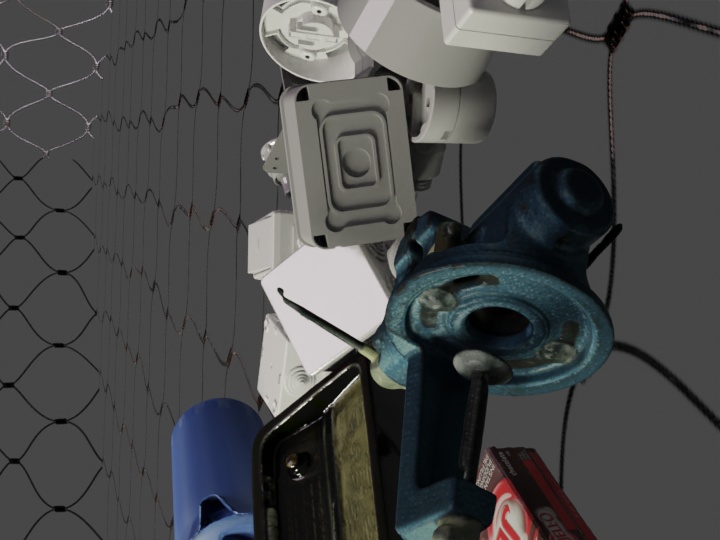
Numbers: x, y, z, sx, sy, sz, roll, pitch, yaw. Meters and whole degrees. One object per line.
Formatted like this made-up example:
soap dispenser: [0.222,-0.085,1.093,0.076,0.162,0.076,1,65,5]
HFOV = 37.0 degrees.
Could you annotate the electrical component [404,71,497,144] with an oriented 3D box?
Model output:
electrical component: [0.060,-0.112,0.725,0.055,0.047,0.055,-177,90,-71]

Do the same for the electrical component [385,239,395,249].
electrical component: [0.000,0.000,0.879,0.056,0.050,0.089,144,126,-67]

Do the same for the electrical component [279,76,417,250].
electrical component: [-0.009,-0.074,0.742,0.057,0.078,0.113,-156,58,-74]

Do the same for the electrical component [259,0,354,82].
electrical component: [-0.040,-0.216,0.956,0.099,0.099,0.064,122,152,-54]

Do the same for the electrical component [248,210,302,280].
electrical component: [-0.073,-0.024,1.075,0.096,0.061,0.061,163,109,-70]

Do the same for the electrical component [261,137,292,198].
electrical component: [-0.075,-0.105,1.117,0.048,0.048,0.062,125,137,-57]

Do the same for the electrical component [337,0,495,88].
electrical component: [0.046,-0.175,0.691,0.060,0.108,0.108,119,148,-41]

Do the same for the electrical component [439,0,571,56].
electrical component: [0.090,-0.165,0.618,0.076,0.066,0.047,135,134,-63]

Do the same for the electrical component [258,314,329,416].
electrical component: [-0.065,0.094,1.057,0.100,0.048,0.099,-140,55,-65]

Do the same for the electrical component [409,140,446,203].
electrical component: [0.038,-0.076,0.791,0.043,0.043,0.062,-117,33,-55]

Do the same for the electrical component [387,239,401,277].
electrical component: [0.048,-0.004,0.754,0.062,0.043,0.043,-145,60,-65]

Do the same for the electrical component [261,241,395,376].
electrical component: [-0.013,0.021,0.810,0.100,0.048,0.099,-37,68,22]

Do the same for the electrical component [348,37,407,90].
electrical component: [0.015,-0.136,0.851,0.074,0.052,0.138,172,99,-70]
